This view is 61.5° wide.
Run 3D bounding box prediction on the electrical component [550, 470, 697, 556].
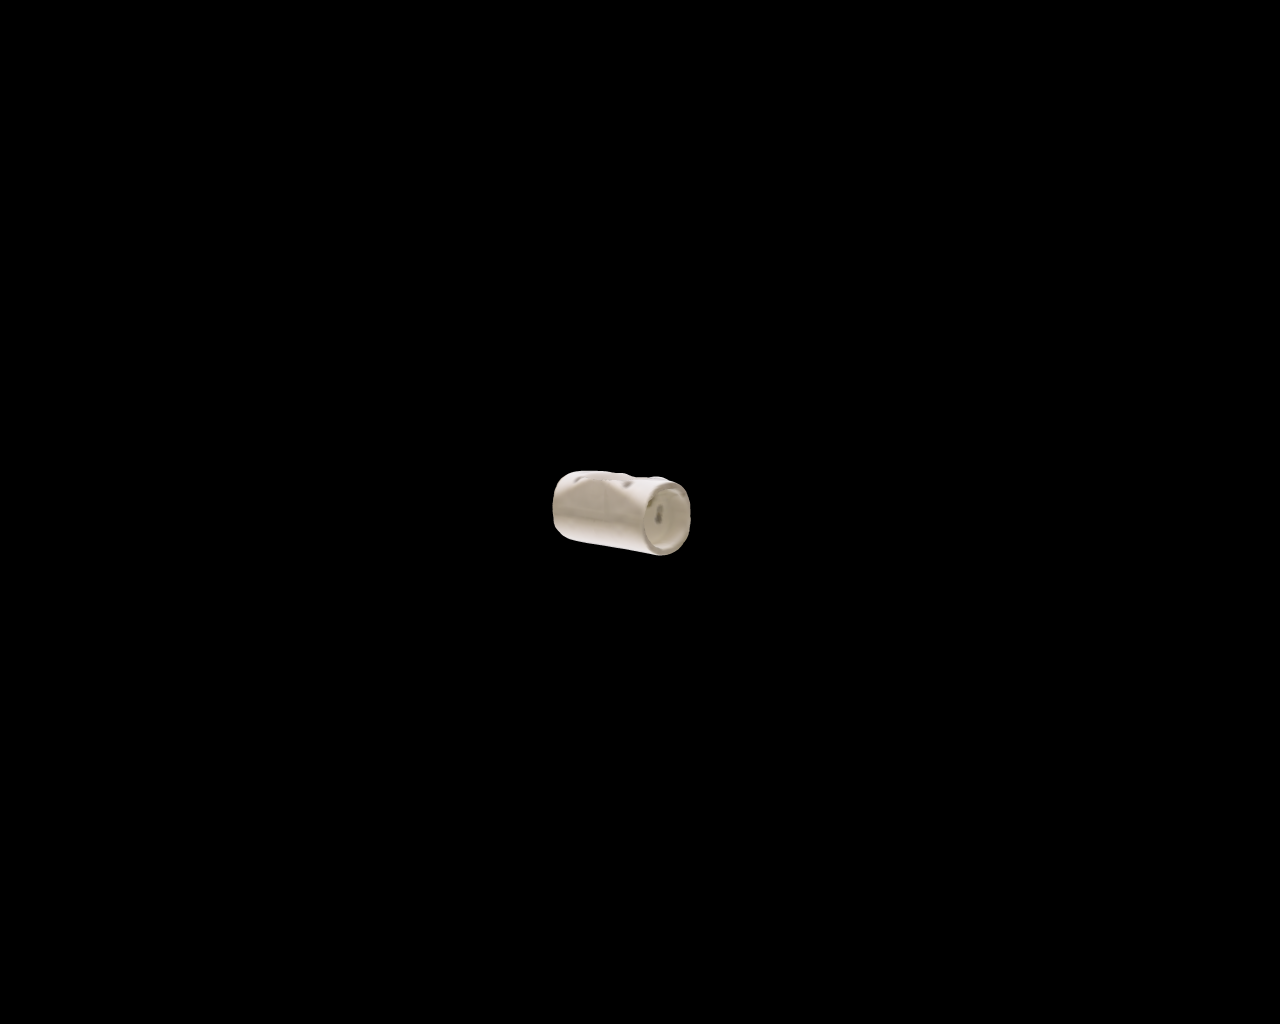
[{"bbox_3d":[0.001,-0.003,0.650,0.077,0.044,0.079,8,12,43],"label":"electrical component"}]
